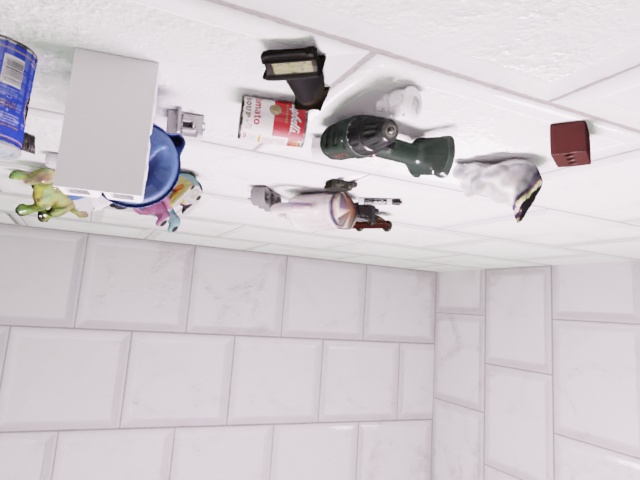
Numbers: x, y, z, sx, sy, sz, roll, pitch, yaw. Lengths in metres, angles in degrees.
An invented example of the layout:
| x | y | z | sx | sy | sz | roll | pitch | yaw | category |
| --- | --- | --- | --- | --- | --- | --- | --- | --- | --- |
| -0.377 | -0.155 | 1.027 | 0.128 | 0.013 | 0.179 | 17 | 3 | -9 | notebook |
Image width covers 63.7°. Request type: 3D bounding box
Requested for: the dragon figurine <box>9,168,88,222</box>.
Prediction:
| x | y | z | sx | sy | sz | roll | pitch | yaw | category |
| --- | --- | --- | --- | --- | --- | --- | --- | --- | --- |
| -0.700 | -0.127 | 1.458 | 0.242 | 0.123 | 0.407 | -6 | 171 | 11 | dragon figurine |

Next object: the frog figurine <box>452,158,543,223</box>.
| x | y | z | sx | sy | sz | roll | pitch | yaw | category |
| --- | --- | --- | --- | --- | --- | --- | --- | --- | --- |
| 0.353 | -0.123 | 1.030 | 0.161 | 0.121 | 0.137 | 40 | -161 | 27 | frog figurine |

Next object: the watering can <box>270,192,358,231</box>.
| x | y | z | sx | sy | sz | roll | pitch | yaw | category |
| --- | --- | --- | --- | --- | --- | --- | --- | --- | --- |
| 0.004 | -0.074 | 1.460 | 0.224 | 0.104 | 0.346 | -2 | 175 | 25 | watering can |
